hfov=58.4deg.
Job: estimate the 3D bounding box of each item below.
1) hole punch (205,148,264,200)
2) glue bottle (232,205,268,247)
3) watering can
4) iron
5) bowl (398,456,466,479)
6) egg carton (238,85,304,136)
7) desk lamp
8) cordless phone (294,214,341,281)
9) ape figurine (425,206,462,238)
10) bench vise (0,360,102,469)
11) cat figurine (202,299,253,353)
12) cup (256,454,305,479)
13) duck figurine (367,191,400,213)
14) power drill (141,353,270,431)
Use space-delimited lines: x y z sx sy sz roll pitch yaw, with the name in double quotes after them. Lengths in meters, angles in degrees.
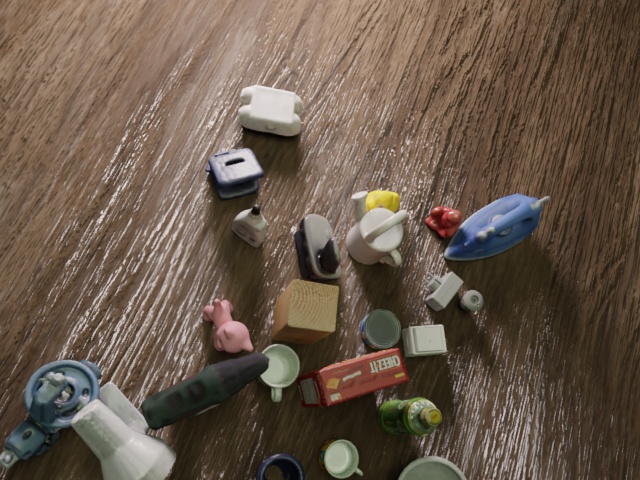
-0.189 -0.154 1.258 0.109 0.091 0.101 -18 78 -18 "hole punch"
-0.140 -0.038 1.191 0.078 0.173 0.037 39 69 0 "glue bottle"
0.123 -0.023 1.242 0.173 0.194 0.101 37 69 -1 "watering can"
0.419 -0.031 1.348 0.259 0.141 0.118 -28 82 -20 "iron"
0.218 0.526 1.163 0.168 0.074 0.167 4 73 -13 "bowl"
-0.114 -0.298 1.332 0.150 0.069 0.107 7 72 -12 "egg carton"
-0.353 0.351 0.997 0.118 0.213 0.203 -42 87 -21 "desk lamp"
0.011 0.004 1.210 0.094 0.185 0.147 -11 76 -17 "cordless phone"
0.302 -0.047 1.350 0.076 0.092 0.078 -5 75 -15 "ape figurine"
-0.460 0.299 0.982 0.121 0.219 0.207 20 70 -7 "bench vise"
-0.184 0.176 1.145 0.067 0.117 0.128 -23 80 -19 "cat figurine"
-0.073 0.466 1.097 0.092 0.095 0.118 -37 85 -21 "cup"
0.144 -0.087 1.325 0.105 0.086 0.077 -23 80 -19 "duck figurine"
-0.211 0.275 1.059 0.230 0.208 0.075 -24 80 -19 "power drill"
